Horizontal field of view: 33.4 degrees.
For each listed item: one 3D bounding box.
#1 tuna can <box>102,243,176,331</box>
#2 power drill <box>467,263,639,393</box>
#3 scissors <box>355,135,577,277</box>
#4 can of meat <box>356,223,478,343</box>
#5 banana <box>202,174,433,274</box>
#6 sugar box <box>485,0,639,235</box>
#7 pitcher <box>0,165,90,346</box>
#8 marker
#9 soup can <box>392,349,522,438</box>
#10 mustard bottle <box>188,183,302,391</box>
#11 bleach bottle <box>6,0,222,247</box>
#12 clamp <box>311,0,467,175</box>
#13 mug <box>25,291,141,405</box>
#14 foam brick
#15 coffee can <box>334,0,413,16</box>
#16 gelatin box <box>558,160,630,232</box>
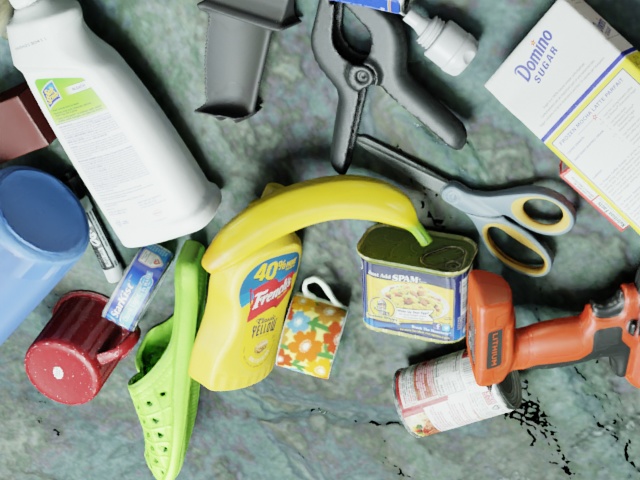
[{"bbox_3d":[-0.171,0.043,1.009,0.033,0.086,0.086,29,125,-5],"label":"tuna can"},{"bbox_3d":[0.219,0.058,0.889,0.187,0.057,0.184,-3,128,1],"label":"power drill"},{"bbox_3d":[0.131,-0.046,0.901,0.201,0.016,0.096,41,130,-9],"label":"scissors"},{"bbox_3d":[0.086,0.040,0.944,0.102,0.057,0.084,10,126,20],"label":"can of meat"},{"bbox_3d":[-0.004,-0.018,0.898,0.197,0.037,0.069,-7,87,-3],"label":"banana"},{"bbox_3d":[0.219,-0.092,0.800,0.176,0.048,0.093,48,123,12],"label":"sugar box"},{"bbox_3d":[-0.333,0.027,1.015,0.149,0.145,0.243,20,135,-38],"label":"pitcher"},{"bbox_3d":[-0.219,-0.013,1.028,0.020,0.020,0.121,-10,118,22],"label":"marker"},{"bbox_3d":[0.127,0.138,0.991,0.102,0.068,0.068,-22,113,26],"label":"soup can"},{"bbox_3d":[-0.060,0.039,0.964,0.058,0.096,0.192,29,116,32],"label":"mustard bottle"},{"bbox_3d":[-0.185,-0.114,0.916,0.103,0.068,0.250,-14,119,24],"label":"bleach bottle"},{"bbox_3d":[0.050,-0.134,0.859,0.120,0.039,0.171,-5,119,17],"label":"clamp"},{"bbox_3d":[-0.233,0.110,1.072,0.117,0.081,0.093,-11,118,22],"label":"mug"},{"bbox_3d":[-0.277,-0.107,0.967,0.078,0.051,0.053,-17,115,25],"label":"foam brick"},{"bbox_3d":[0.005,-0.227,0.775,0.140,0.102,0.103,13,124,8],"label":"coffee can"},{"bbox_3d":[0.248,-0.061,0.852,0.073,0.030,0.089,39,123,-11],"label":"gelatin box"}]
